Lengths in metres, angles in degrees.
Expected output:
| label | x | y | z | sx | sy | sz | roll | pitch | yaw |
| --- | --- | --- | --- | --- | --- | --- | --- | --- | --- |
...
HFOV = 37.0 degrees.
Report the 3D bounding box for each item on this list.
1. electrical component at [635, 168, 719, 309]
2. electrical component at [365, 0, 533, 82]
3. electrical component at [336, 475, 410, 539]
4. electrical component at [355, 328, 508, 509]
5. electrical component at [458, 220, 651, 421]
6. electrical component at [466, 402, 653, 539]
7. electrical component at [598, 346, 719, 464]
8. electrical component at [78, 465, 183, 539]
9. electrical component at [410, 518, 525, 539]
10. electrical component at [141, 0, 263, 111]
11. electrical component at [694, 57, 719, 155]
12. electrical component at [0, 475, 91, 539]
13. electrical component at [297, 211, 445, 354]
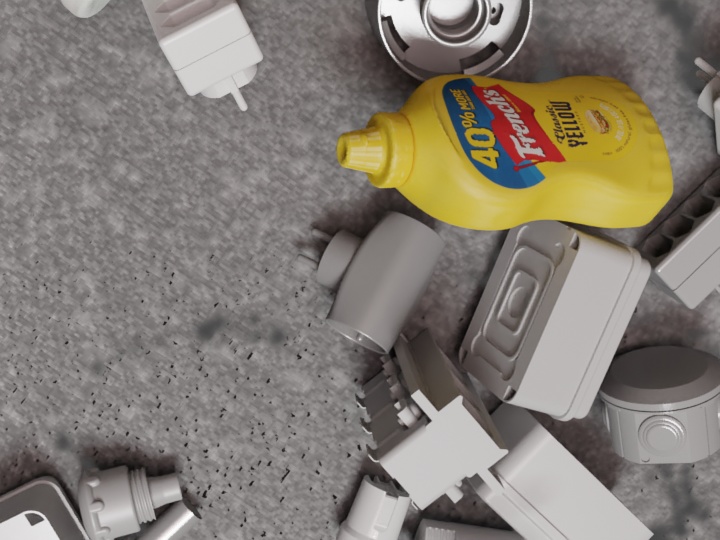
| label | x | y | z | sx | sy | sz | roll | pitch | yaw |
| --- | --- | --- | --- | --- | --- | --- | --- | --- | --- |
| electrical component | 0.233 | -0.008 | 0.687 | 0.083 | 0.047 | 0.076 | -45 | 104 | 4 |
| electrical component | 0.053 | -0.160 | 0.635 | 0.099 | 0.064 | 0.099 | -2 | 116 | -3 |
| electrical component | 0.010 | 0.162 | 0.703 | 0.040 | 0.040 | 0.046 | 20 | 94 | -11 |
| electrical component | 0.039 | 0.088 | 0.647 | 0.063 | 0.121 | 0.078 | -39 | 104 | 5 |
| electrical component | 0.119 | 0.027 | 0.662 | 0.057 | 0.078 | 0.113 | 17 | 100 | -26 |
| electrical component | 0.122 | 0.144 | 0.692 | 0.113 | 0.078 | 0.057 | 44 | 91 | -14 |
| electrical component | 0.194 | 0.084 | 0.687 | 0.080 | 0.080 | 0.051 | -13 | 109 | -4 |
| electrical component | -0.144 | 0.144 | 0.678 | 0.062 | 0.048 | 0.048 | -13 | 104 | -12 |
| electrical component | 0.067 | 0.190 | 0.714 | 0.081 | 0.043 | 0.043 | 10 | 101 | -9 |
| electrical component | -0.084 | -0.125 | 0.617 | 0.047 | 0.065 | 0.076 | -27 | 133 | 0 |
| electrical component | 0.234 | -0.103 | 0.657 | 0.047 | 0.083 | 0.075 | -44 | 66 | 4 |
| electrical component | -0.203 | 0.196 | 0.675 | 0.078 | 0.057 | 0.113 | -26 | 104 | -1 |
| electrical component | 0.000 | 0.000 | 0.659 | 0.079 | 0.043 | 0.077 | 26 | 78 | 14 |
